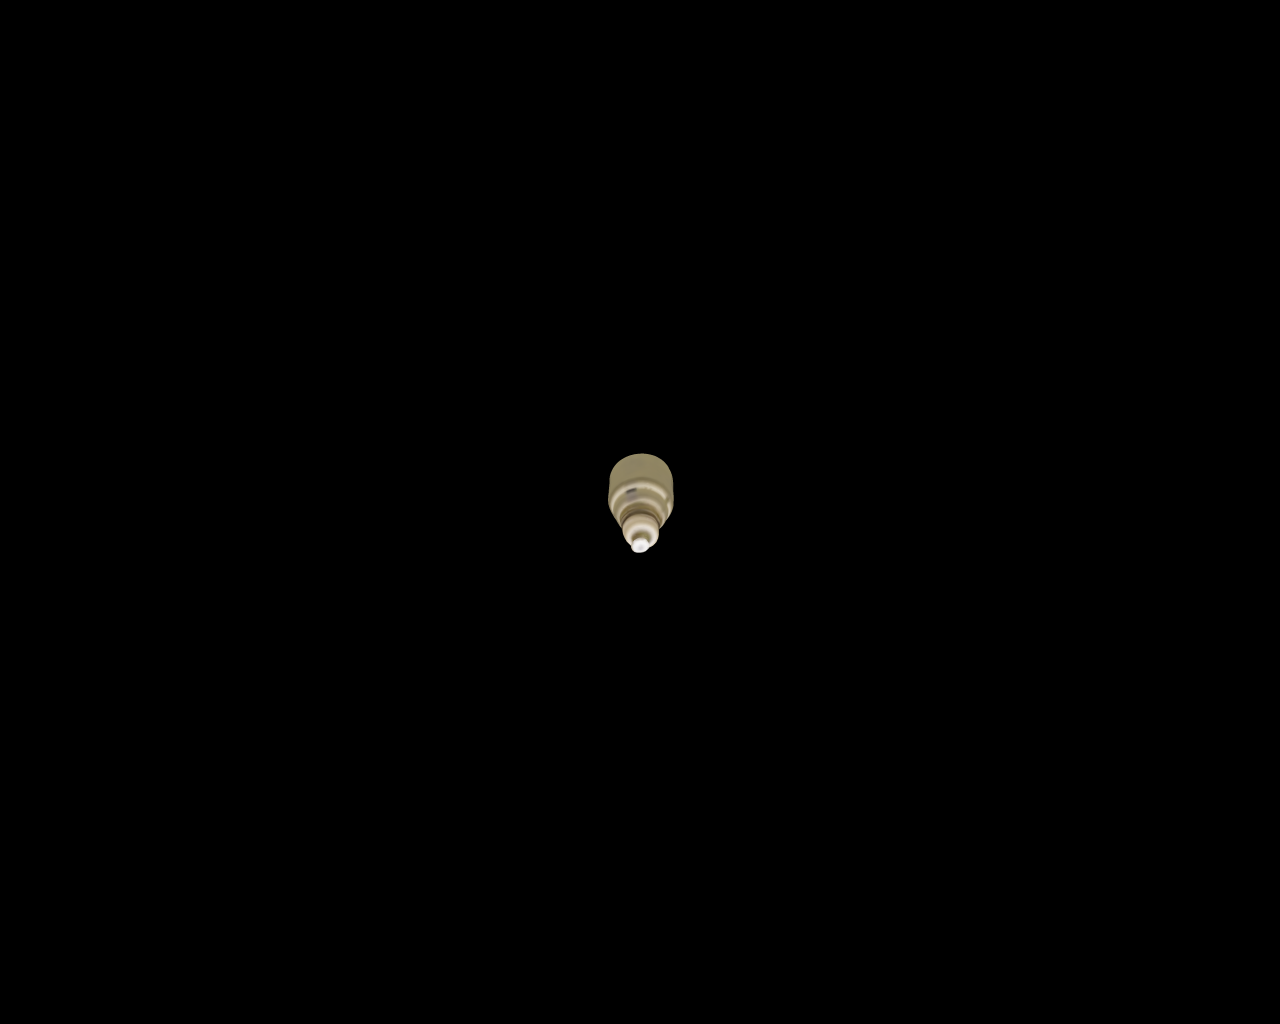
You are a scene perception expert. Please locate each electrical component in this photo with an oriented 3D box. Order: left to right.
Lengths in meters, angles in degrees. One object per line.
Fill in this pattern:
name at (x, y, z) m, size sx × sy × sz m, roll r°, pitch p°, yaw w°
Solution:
electrical component at (0.001, -0.003, 0.650) m, size 0.040 × 0.040 × 0.078 m, roll 0°, pitch 38°, yaw 0°
